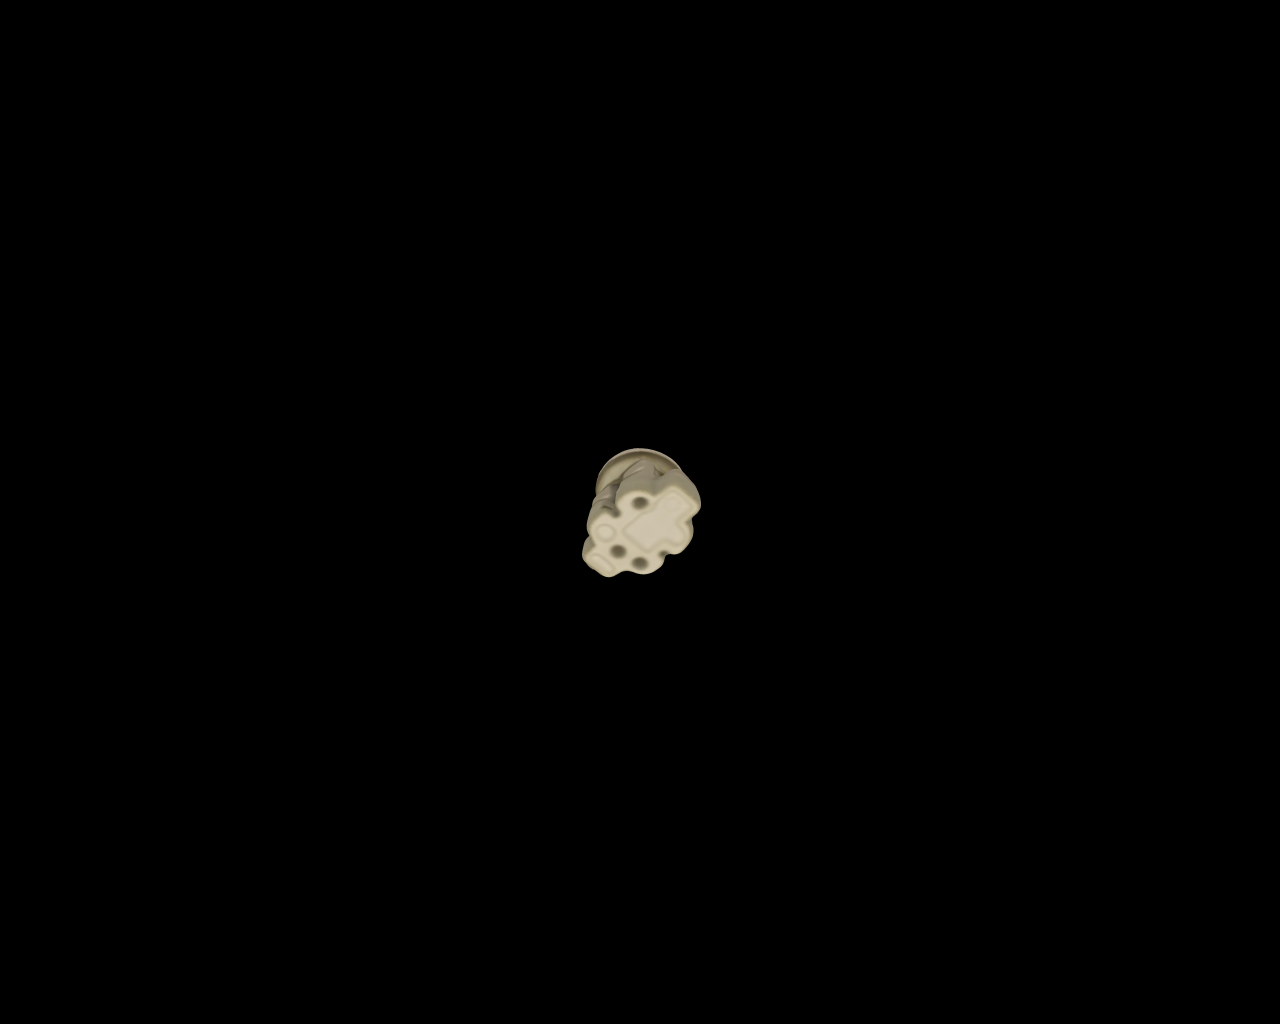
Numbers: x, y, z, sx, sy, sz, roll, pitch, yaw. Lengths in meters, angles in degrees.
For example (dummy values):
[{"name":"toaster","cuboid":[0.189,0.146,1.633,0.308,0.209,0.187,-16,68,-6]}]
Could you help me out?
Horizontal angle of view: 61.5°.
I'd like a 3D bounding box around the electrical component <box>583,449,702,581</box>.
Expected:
[{"name":"electrical component","cuboid":[0.001,-0.003,0.650,0.078,0.058,0.057,-39,24,22]}]
